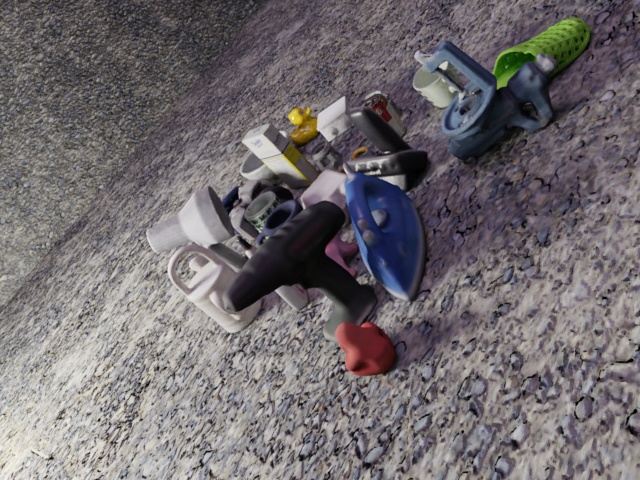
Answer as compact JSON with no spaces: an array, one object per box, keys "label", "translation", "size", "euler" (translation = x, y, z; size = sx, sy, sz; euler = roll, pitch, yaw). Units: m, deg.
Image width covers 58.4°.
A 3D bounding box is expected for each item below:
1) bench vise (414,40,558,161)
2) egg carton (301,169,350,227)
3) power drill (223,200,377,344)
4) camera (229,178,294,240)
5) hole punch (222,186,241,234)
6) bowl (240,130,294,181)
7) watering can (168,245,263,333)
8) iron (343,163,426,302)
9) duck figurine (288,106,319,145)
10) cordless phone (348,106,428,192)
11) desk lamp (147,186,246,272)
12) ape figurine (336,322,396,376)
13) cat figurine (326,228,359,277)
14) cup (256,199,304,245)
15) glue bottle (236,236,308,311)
[{"label":"bench vise","translation":[0.265,-0.258,0.938],"size":[0.207,0.220,0.121],"euler":[-37,30,11]},{"label":"egg carton","translation":[0.027,-0.086,1.167],"size":[0.107,0.070,0.150],"euler":[-49,29,-9]},{"label":"power drill","translation":[-0.014,0.064,0.877],"size":[0.075,0.209,0.230],"euler":[4,54,53]},{"label":"camera","translation":[-0.136,-0.084,1.336],"size":[0.136,0.101,0.143],"euler":[3,53,53]},{"label":"hole punch","translation":[-0.228,-0.076,1.452],"size":[0.109,0.091,0.100],"euler":[-53,30,-17]},{"label":"bowl","translation":[-0.126,-0.208,1.515],"size":[0.167,0.075,0.167],"euler":[-31,31,22]},{"label":"watering can","translation":[-0.215,0.085,1.116],"size":[0.172,0.194,0.101],"euler":[5,55,54]},{"label":"iron","translation":[0.090,-0.025,0.931],"size":[0.118,0.142,0.258],"euler":[-34,30,17]},{"label":"duck figurine","translation":[-0.050,-0.316,1.550],"size":[0.104,0.086,0.077],"euler":[-38,29,10]},{"label":"cordless phone","translation":[0.100,-0.180,1.078],"size":[0.147,0.185,0.094],"euler":[-4,48,49]},{"label":"desk lamp","translation":[-0.250,0.013,1.234],"size":[0.203,0.214,0.117],"euler":[-38,29,10]},{"label":"ape figurine","translation":[0.057,0.145,0.801],"size":[0.078,0.092,0.076],"euler":[-51,30,-14]},{"label":"cat figurine","translation":[0.009,0.004,1.021],"size":[0.067,0.118,0.128],"euler":[-27,33,27]},{"label":"cup","translation":[-0.061,-0.011,1.152],"size":[0.118,0.095,0.091],"euler":[-42,29,3]},{"label":"glue bottle","translation":[-0.089,0.052,1.023],"size":[0.037,0.173,0.078],"euler":[-40,29,6]}]
